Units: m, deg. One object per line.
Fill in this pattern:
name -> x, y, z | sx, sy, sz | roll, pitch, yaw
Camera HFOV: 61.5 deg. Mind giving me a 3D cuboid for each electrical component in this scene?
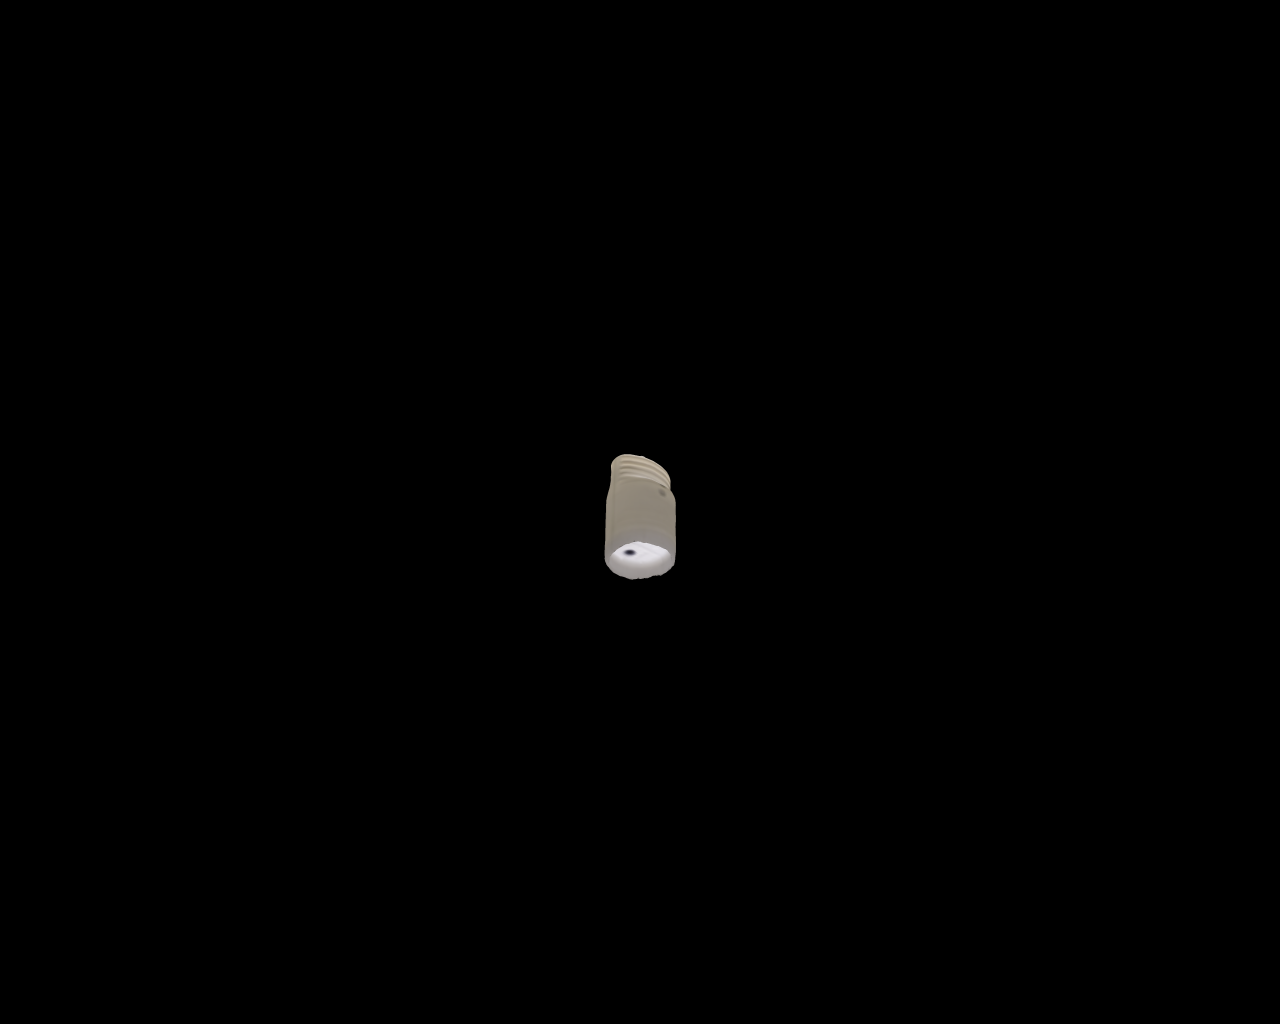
electrical component -> 0.001, -0.003, 0.650 | 0.043, 0.081, 0.043 | 0, -36, 0
